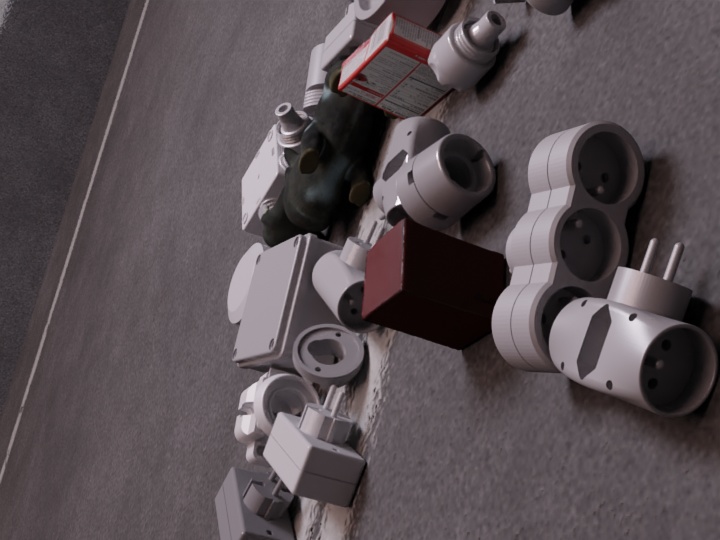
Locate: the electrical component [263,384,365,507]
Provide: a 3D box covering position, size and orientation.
[{"bbox_3d":[-0.029,0.124,0.807,0.075,0.047,0.083,-69,22,3],"label":"electrical component"}]

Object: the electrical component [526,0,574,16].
[{"bbox_3d":[0.134,-0.197,0.692,0.055,0.045,0.045,-34,42,55],"label":"electrical component"}]

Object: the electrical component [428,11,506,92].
[{"bbox_3d":[0.082,-0.164,0.787,0.062,0.043,0.043,-43,35,47],"label":"electrical component"}]

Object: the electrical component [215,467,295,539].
[{"bbox_3d":[-0.078,0.189,0.867,0.075,0.047,0.083,-62,24,20],"label":"electrical component"}]

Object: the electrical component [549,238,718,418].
[{"bbox_3d":[0.135,0.023,0.516,0.077,0.043,0.079,20,91,67],"label":"electrical component"}]

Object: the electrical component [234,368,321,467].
[{"bbox_3d":[-0.067,0.118,0.886,0.057,0.058,0.078,-38,39,57],"label":"electrical component"}]

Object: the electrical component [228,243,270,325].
[{"bbox_3d":[-0.091,0.018,1.028,0.080,0.051,0.080,-48,32,43],"label":"electrical component"}]

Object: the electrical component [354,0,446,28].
[{"bbox_3d":[0.047,-0.252,0.915,0.108,0.060,0.108,-48,31,43],"label":"electrical component"}]

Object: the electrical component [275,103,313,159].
[{"bbox_3d":[-0.060,-0.131,1.026,0.048,0.062,0.048,-16,45,16],"label":"electrical component"}]

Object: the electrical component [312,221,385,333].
[{"bbox_3d":[0.000,0.000,0.843,0.079,0.044,0.077,-66,23,11],"label":"electrical component"}]

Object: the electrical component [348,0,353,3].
[{"bbox_3d":[-0.023,-0.316,1.088,0.050,0.089,0.055,-54,28,35],"label":"electrical component"}]

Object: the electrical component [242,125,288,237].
[{"bbox_3d":[-0.083,-0.088,1.099,0.099,0.048,0.099,-54,29,36],"label":"electrical component"}]

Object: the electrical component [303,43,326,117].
[{"bbox_3d":[-0.031,-0.178,1.058,0.043,0.043,0.081,-38,39,53],"label":"electrical component"}]

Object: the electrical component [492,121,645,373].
[{"bbox_3d":[0.106,-0.011,0.598,0.074,0.052,0.138,-9,64,65],"label":"electrical component"}]

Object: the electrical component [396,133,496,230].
[{"bbox_3d":[0.060,-0.062,0.743,0.047,0.055,0.055,-36,41,49],"label":"electrical component"}]

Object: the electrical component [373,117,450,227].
[{"bbox_3d":[0.035,-0.063,0.814,0.079,0.043,0.077,-39,38,52],"label":"electrical component"}]

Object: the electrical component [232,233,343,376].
[{"bbox_3d":[-0.057,0.034,0.931,0.109,0.056,0.108,-20,54,62],"label":"electrical component"}]

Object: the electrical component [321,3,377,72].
[{"bbox_3d":[0.002,-0.226,1.014,0.066,0.047,0.076,-33,44,57],"label":"electrical component"}]
